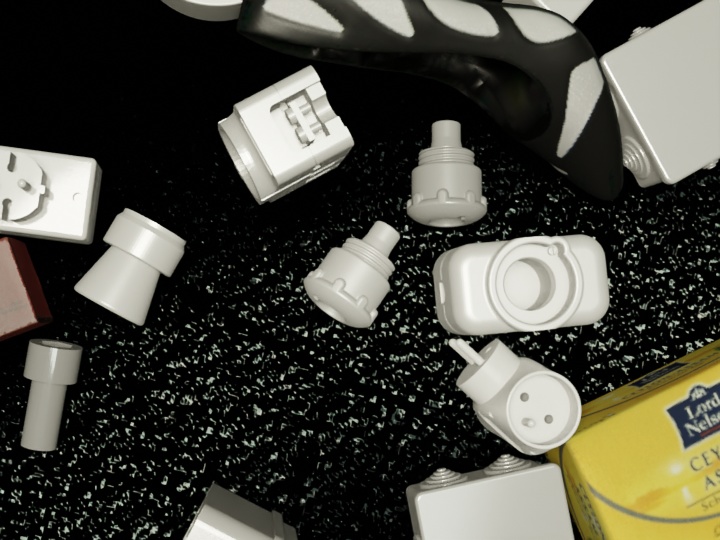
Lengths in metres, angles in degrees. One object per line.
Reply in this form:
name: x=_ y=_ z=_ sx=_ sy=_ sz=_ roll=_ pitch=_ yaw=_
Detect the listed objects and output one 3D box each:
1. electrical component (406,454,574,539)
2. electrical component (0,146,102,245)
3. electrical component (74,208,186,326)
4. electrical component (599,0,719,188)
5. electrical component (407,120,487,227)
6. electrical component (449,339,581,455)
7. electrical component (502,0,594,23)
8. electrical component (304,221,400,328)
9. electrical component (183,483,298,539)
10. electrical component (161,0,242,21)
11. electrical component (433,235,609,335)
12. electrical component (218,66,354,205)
electrical component: x=0.078 y=0.164 z=0.640 sx=0.100 sy=0.048 sz=0.099 roll=-11 pitch=89 yaw=-9
electrical component: x=-0.192 y=-0.045 z=0.600 sx=0.083 sy=0.076 sz=0.047 roll=7 pitch=86 yaw=-8
electrical component: x=-0.132 y=-0.002 z=0.622 sx=0.045 sy=0.045 sz=0.055 roll=30 pitch=83 yaw=-5
electrical component: x=0.199 y=-0.108 z=0.672 sx=0.100 sy=0.048 sz=0.099 roll=-29 pitch=91 yaw=-8
electrical component: x=0.052 y=-0.059 z=0.652 sx=0.048 sy=0.048 sz=0.062 roll=2 pitch=80 yaw=-8
electrical component: x=0.084 y=0.068 z=0.632 sx=0.079 sy=0.077 sz=0.043 roll=42 pitch=82 yaw=-3
electrical component: x=0.102 y=-0.179 z=0.654 sx=0.077 sy=0.066 sz=0.047 roll=42 pitch=82 yaw=-4
electrical component: x=0.000 y=0.000 z=0.642 sx=0.048 sy=0.048 sz=0.062 roll=36 pitch=76 yaw=-5
electrical component: x=-0.075 y=0.168 z=0.587 sx=0.057 sy=0.113 sz=0.078 roll=28 pitch=83 yaw=-2
electrical component: x=-0.085 y=-0.199 z=0.631 sx=0.108 sy=0.060 sz=0.108 roll=0 pitch=87 yaw=-8
electrical component: x=0.097 y=0.009 z=0.646 sx=0.095 sy=0.059 sz=0.053 roll=-5 pitch=88 yaw=-8
electrical component: x=-0.044 y=-0.073 z=0.615 sx=0.056 sy=0.089 sz=0.050 roll=-29 pitch=91 yaw=-8
